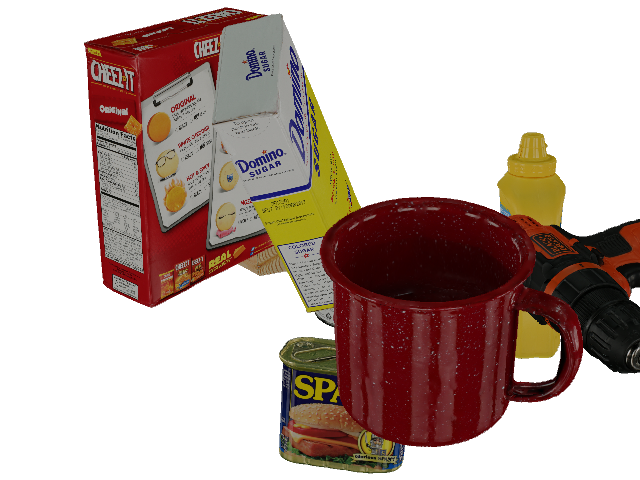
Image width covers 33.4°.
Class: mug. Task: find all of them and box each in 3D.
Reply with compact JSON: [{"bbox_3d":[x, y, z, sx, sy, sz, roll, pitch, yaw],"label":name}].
[{"bbox_3d":[0.058,0.040,0.476,0.117,0.081,0.093,11,33,21],"label":"mug"}]

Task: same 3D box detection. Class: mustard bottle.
[{"bbox_3d":[0.183,0.000,0.939,0.058,0.192,0.096,-1,18,3],"label":"mustard bottle"}]

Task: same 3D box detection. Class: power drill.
[{"bbox_3d":[0.232,0.021,0.738,0.187,0.057,0.184,-9,28,-16],"label":"power drill"}]

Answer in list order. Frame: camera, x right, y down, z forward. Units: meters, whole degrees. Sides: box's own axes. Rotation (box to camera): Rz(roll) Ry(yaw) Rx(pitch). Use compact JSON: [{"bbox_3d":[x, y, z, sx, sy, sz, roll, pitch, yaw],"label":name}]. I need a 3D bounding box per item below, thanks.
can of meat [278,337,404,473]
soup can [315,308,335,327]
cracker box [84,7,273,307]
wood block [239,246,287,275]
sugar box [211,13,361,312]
[{"bbox_3d":[0.018,0.126,0.817,0.102,0.084,0.057,6,16,11],"label":"can of meat"},{"bbox_3d":[0.032,0.036,1.140,0.068,0.102,0.068,5,28,-3],"label":"soup can"},{"bbox_3d":[-0.111,-0.074,0.897,0.072,0.214,0.163,18,30,34],"label":"cracker box"},{"bbox_3d":[-0.092,-0.034,1.293,0.090,0.090,0.206,-9,21,-34],"label":"wood block"},{"bbox_3d":[-0.015,-0.045,0.678,0.048,0.093,0.176,-10,-43,11],"label":"sugar box"}]
